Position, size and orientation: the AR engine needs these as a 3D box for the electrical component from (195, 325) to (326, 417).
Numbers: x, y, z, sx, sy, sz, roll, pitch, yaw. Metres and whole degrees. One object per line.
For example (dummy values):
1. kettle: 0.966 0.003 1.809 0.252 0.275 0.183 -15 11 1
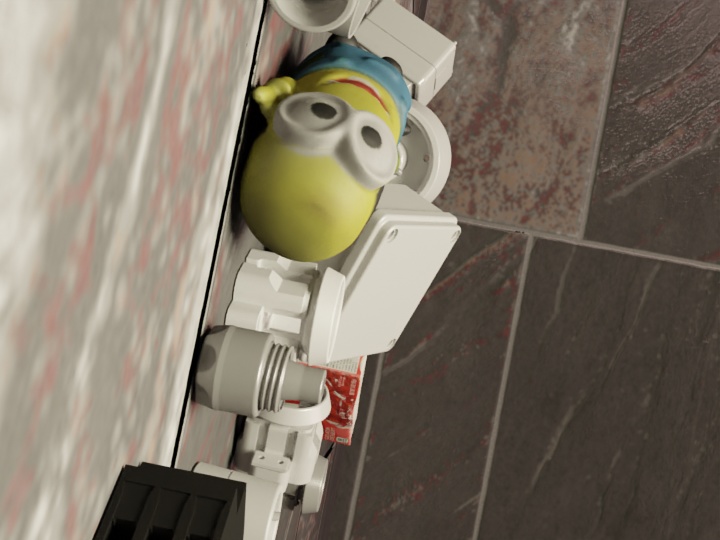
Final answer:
1. electrical component: -0.049 0.052 0.536 0.043 0.062 0.043 11 90 -87

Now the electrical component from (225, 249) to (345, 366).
1. electrical component: -0.041 0.023 0.620 0.078 0.057 0.058 -73 173 -64

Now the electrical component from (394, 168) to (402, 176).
1. electrical component: -0.007 -0.074 0.738 0.138 0.074 0.052 -40 141 -85

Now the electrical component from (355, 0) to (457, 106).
1. electrical component: 0.030 -0.193 0.961 0.061 0.096 0.061 -50 169 -13

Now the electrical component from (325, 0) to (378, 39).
1. electrical component: -0.011 -0.184 0.606 0.099 0.064 0.099 -156 -90 -89

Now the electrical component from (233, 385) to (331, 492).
1. electrical component: -0.051 0.102 0.717 0.078 0.058 0.057 -71 174 -65

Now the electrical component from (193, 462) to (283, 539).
1. electrical component: -0.070 0.135 0.579 0.055 0.047 0.055 11 90 -87

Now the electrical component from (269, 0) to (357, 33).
1. electrical component: -0.019 -0.150 0.534 0.055 0.045 0.045 -76 175 -50

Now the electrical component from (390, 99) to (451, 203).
1. electrical component: 0.021 -0.095 0.913 0.060 0.108 0.108 -34 135 -77

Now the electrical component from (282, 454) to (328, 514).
1. electrical component: -0.056 0.163 0.843 0.048 0.055 0.066 -76 175 -47

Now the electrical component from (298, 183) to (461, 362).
1. electrical component: 0.000 0.000 0.701 0.109 0.056 0.108 -3 126 -60
